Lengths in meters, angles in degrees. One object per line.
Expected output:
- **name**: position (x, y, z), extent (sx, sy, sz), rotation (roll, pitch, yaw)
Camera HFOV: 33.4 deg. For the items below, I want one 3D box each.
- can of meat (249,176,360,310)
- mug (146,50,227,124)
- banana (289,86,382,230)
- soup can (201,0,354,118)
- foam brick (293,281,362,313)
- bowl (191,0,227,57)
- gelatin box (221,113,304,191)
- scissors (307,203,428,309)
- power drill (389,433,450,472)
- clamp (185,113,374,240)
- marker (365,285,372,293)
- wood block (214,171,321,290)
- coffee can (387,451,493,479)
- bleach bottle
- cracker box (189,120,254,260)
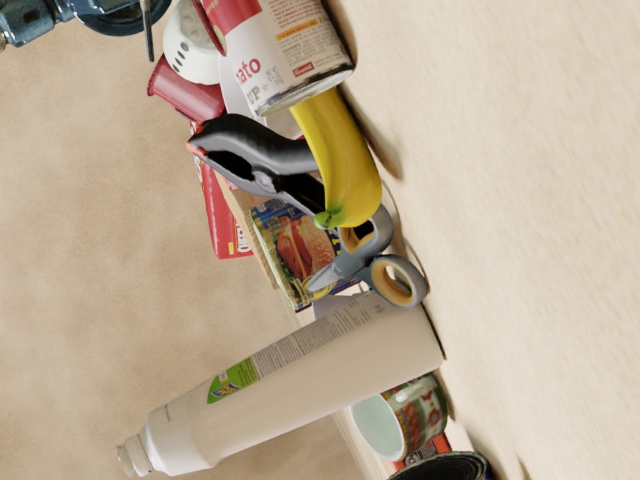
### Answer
- **can of meat**: position (-0.006, 0.001, 0.928), extent (0.057, 0.084, 0.102), rotation (-124, 11, -62)
- **mug**: position (-0.128, -0.164, 1.135), extent (0.081, 0.093, 0.117), rotation (33, 143, 0)
- **banana**: position (0.000, -0.076, 0.702), extent (0.069, 0.037, 0.198), rotation (36, -155, -49)
- **soup can**: position (-0.030, -0.134, 0.643), extent (0.102, 0.068, 0.068), rotation (64, 175, -1)
- **foam brick**: position (-0.005, 0.027, 1.080), extent (0.053, 0.078, 0.051), rotation (67, 174, -34)
- **bowl**: position (-0.080, -0.221, 0.796), extent (0.162, 0.055, 0.162), rotation (155, 89, -85)
- **gelatin box**: position (-0.056, -0.091, 0.969), extent (0.030, 0.089, 0.073), rotation (75, 170, -48)
- **scissors**: position (0.032, 0.032, 0.805), extent (0.096, 0.016, 0.202), rotation (51, 158, 15)
- **power drill**: position (0.066, 0.153, 1.076), extent (0.184, 0.057, 0.188), rotation (63, 178, -10)
- **clamp**: position (-0.026, -0.048, 0.819), extent (0.172, 0.039, 0.120), rotation (20, 145, 36)
- **marker**: position (0.070, 0.091, 0.936), extent (0.020, 0.020, 0.121), rotation (140, 105, -85)
- **wood block**: position (-0.046, -0.047, 1.076), extent (0.206, 0.090, 0.091), rotation (-123, 11, -59)
- **coffee can**: position (0.109, 0.252, 0.836), extent (0.103, 0.102, 0.140), rotation (-144, 30, -80)
- **bleach bottle**: position (-0.036, 0.114, 0.821), extent (0.102, 0.250, 0.068), rotation (-138, 24, -78)
- **cracker box**: position (-0.114, -0.102, 1.285), extent (0.214, 0.072, 0.164), rotation (-112, 17, -56)
